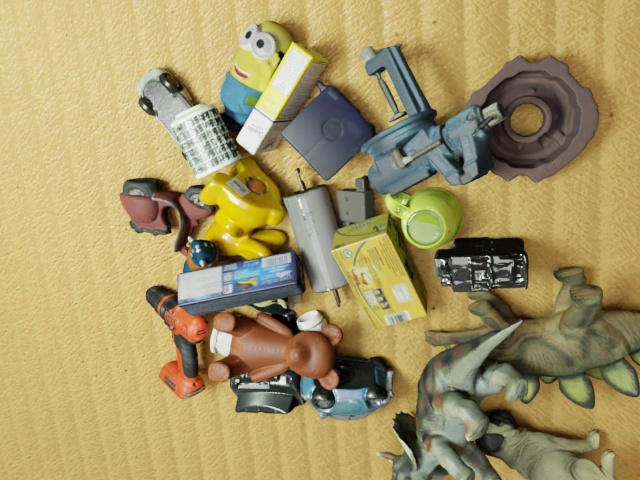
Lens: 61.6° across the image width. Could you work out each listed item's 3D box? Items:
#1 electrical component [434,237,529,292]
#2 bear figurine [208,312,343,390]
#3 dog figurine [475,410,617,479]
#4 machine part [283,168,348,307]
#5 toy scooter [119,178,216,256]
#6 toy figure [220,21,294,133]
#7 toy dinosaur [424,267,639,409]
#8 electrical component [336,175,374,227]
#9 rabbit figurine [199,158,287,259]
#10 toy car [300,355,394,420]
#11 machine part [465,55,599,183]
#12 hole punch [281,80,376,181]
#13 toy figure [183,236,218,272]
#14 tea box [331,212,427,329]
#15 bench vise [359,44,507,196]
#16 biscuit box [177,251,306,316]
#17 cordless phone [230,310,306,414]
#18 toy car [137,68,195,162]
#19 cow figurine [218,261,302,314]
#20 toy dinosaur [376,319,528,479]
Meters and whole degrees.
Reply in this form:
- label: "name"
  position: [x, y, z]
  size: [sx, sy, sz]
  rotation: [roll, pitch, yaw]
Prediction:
- label: "electrical component"
  position: [0.241, 0.035, 0.809]
  size: [0.134, 0.115, 0.058]
  rotation: [-3, 101, 16]
- label: "bear figurine"
  position: [-0.069, 0.187, 0.893]
  size: [0.196, 0.132, 0.120]
  rotation: [5, 85, 28]
- label: "dog figurine"
  position: [0.340, 0.353, 0.836]
  size: [0.191, 0.172, 0.121]
  rotation: [10, 96, 8]
- label: "machine part"
  position: [-0.002, -0.003, 0.896]
  size: [0.079, 0.079, 0.243]
  rotation: [-13, 100, 20]
- label: "toy scooter"
  position: [-0.279, -0.039, 0.980]
  size: [0.184, 0.075, 0.135]
  rotation: [8, 108, 11]
- label: "toy figure"
  position: [-0.106, -0.262, 0.862]
  size: [0.082, 0.089, 0.180]
  rotation: [29, 120, 1]
- label: "toy dinosaur"
  position: [0.385, 0.145, 0.803]
  size: [0.472, 0.105, 0.198]
  rotation: [-11, 108, 29]
- label: "electrical component"
  position: [0.069, -0.054, 0.881]
  size: [0.078, 0.045, 0.102]
  rotation: [3, 104, 46]
- label: "rabbit figurine"
  position: [-0.133, -0.032, 0.929]
  size: [0.162, 0.122, 0.173]
  rotation: [38, 127, -4]
- label: "toy car"
  position: [0.049, 0.265, 0.947]
  size: [0.162, 0.109, 0.102]
  rotation: [0, 127, 6]
- label: "machine part"
  position: [0.296, -0.171, 0.769]
  size: [0.180, 0.056, 0.179]
  rotation: [4, 105, 15]
- label: "hole punch"
  position: [0.012, -0.166, 0.838]
  size: [0.116, 0.092, 0.142]
  rotation: [-42, 96, 19]
- label: "toy figure"
  position: [-0.208, 0.036, 0.934]
  size: [0.064, 0.058, 0.154]
  rotation: [39, 149, 0]
- label: "tea box"
  position: [0.098, 0.052, 0.859]
  size: [0.098, 0.068, 0.169]
  rotation: [-17, 116, 20]
- label: "bench vise"
  position: [0.134, -0.176, 0.757]
  size: [0.224, 0.129, 0.240]
  rotation: [-29, 87, 51]
- label: "biscuit box"
  position: [-0.127, 0.072, 0.877]
  size: [0.203, 0.062, 0.059]
  rotation: [-11, 64, 6]
- label: "cordless phone"
  position: [-0.099, 0.222, 0.998]
  size: [0.147, 0.088, 0.184]
  rotation: [-4, 91, 20]
- label: "toy car"
  position: [-0.237, -0.208, 0.931]
  size: [0.073, 0.056, 0.201]
  rotation: [-41, 91, 16]
- label: "cow figurine"
  position: [-0.122, 0.086, 0.949]
  size: [0.168, 0.098, 0.068]
  rotation: [10, 113, 15]
- label: "toy dinosaur"
  position: [0.202, 0.259, 0.842]
  size: [0.192, 0.131, 0.404]
  rotation: [34, 118, 49]
